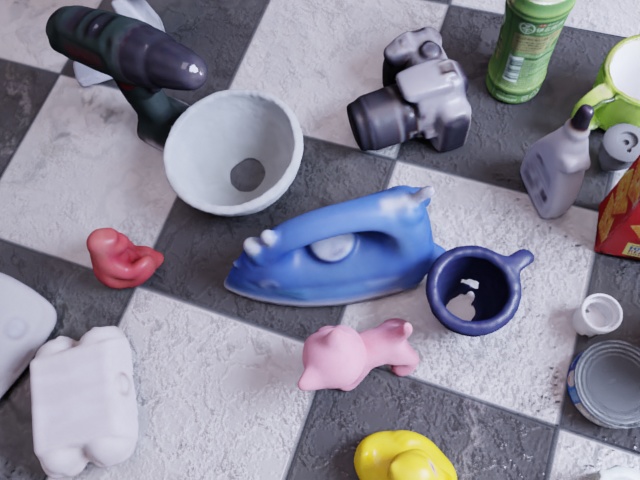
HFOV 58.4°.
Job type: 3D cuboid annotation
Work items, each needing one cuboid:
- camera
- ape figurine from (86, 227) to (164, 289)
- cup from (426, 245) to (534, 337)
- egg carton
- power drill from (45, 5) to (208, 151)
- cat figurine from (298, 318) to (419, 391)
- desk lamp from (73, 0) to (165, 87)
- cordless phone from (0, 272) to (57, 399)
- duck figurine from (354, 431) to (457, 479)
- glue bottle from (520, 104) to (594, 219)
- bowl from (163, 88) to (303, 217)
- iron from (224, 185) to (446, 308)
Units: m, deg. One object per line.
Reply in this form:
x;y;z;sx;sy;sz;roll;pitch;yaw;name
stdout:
0.098;-0.174;0.688;0.137;0.101;0.143;-19;69;0;camera
-0.235;0.015;0.662;0.076;0.092;0.077;-33;69;-6;ape figurine
0.165;0.055;0.598;0.118;0.095;0.091;-32;69;-5;cup
-0.251;0.172;0.617;0.107;0.069;0.150;-16;69;1;egg carton
-0.198;-0.181;0.668;0.229;0.208;0.076;27;75;16;power drill
0.036;0.112;0.580;0.128;0.118;0.067;-19;68;0;cat figurine
-0.264;-0.317;0.723;0.203;0.214;0.118;-20;68;-1;desk lamp
-0.384;0.095;0.600;0.094;0.185;0.148;27;75;16;cordless phone
0.082;0.223;0.550;0.104;0.086;0.077;19;73;13;duck figurine
0.253;-0.088;0.599;0.037;0.173;0.078;-16;68;1;glue bottle
-0.098;-0.095;0.696;0.167;0.075;0.167;-2;69;6;bowl
0.006;0.002;0.611;0.258;0.141;0.118;-15;69;1;iron
